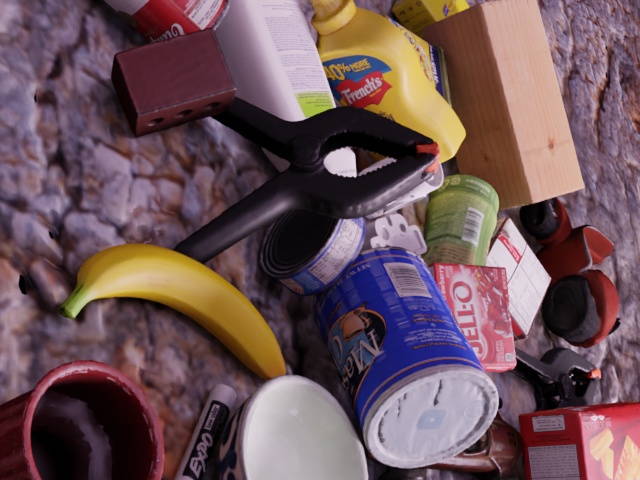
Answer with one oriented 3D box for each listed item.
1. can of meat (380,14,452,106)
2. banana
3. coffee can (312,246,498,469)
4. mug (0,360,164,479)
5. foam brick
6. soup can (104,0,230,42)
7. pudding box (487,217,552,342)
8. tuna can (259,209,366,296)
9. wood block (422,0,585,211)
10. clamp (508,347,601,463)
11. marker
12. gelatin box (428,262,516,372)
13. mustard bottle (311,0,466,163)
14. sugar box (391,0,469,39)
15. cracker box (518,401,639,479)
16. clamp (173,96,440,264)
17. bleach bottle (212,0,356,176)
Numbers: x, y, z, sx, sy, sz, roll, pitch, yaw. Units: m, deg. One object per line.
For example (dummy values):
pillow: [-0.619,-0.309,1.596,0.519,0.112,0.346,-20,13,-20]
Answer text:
can of meat: [0.080,-0.164,1.066,0.083,0.058,0.102,23,52,-39]
banana: [-0.097,0.046,0.751,0.197,0.037,0.069,23,72,-39]
coffee can: [0.062,0.087,0.816,0.102,0.103,0.140,30,23,-37]
mug: [-0.154,0.129,0.591,0.093,0.082,0.117,56,38,-11]
foam brick: [-0.108,-0.115,0.785,0.078,0.053,0.051,-18,84,-14]
soup can: [-0.129,-0.195,0.823,0.102,0.069,0.068,42,42,-26]
pudding box: [0.188,0.041,1.090,0.090,0.039,0.113,54,40,-13]
tuna can: [-0.006,0.001,0.841,0.033,0.086,0.086,40,43,-32]
wood block: [0.191,-0.139,1.112,0.090,0.090,0.206,-16,92,-37]
clamp: [0.231,0.144,1.080,0.171,0.039,0.120,-24,98,-53]
marker: [-0.083,0.148,0.716,0.020,0.020,0.121,45,41,-23]
gelatin box: [0.124,0.066,0.900,0.073,0.030,0.089,4,73,-24]
mustard bottle: [0.048,-0.148,0.961,0.191,0.096,0.058,53,54,-30]
sugar box: [0.156,-0.216,1.196,0.176,0.048,0.093,49,40,-17]
cracker box: [0.268,0.263,1.001,0.163,0.072,0.214,6,75,-48]
clamp: [-0.016,-0.049,0.805,0.036,0.210,0.164,87,8,-63]
bleach bottle: [-0.032,-0.121,0.902,0.102,0.068,0.251,-16,84,-54]
